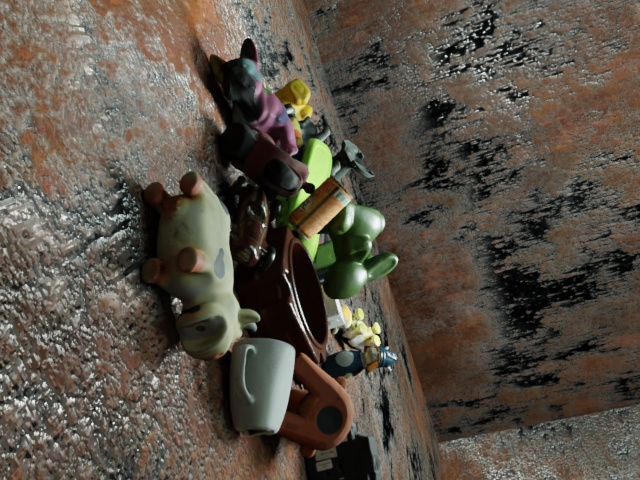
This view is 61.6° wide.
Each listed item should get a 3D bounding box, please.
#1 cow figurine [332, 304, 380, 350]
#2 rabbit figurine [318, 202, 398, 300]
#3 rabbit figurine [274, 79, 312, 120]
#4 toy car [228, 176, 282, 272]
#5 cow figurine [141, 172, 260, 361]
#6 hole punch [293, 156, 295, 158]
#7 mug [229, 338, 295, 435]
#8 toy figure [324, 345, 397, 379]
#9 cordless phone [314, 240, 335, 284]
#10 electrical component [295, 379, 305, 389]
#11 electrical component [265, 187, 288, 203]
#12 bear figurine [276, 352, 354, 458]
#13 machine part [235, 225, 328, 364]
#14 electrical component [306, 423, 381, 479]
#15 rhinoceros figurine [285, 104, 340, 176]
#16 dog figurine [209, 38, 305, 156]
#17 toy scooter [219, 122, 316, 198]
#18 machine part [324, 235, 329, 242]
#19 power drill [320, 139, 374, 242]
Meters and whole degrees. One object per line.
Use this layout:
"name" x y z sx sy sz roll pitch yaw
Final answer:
"cow figurine" 0.073 0.219 1.346 0.167 0.098 0.068 42 35 -35
"rabbit figurine" 0.054 0.027 0.984 0.159 0.121 0.170 14 83 -35
"rabbit figurine" -0.061 -0.257 1.238 0.173 0.122 0.162 54 -10 -2
"toy car" -0.102 -0.033 0.806 0.089 0.053 0.202 31 30 -17
"cow figurine" -0.130 0.037 0.590 0.127 0.086 0.195 44 31 -57
"hole punch" -0.059 -0.126 1.190 0.115 0.092 0.142 28 43 -33
"mug" -0.076 0.179 0.659 0.109 0.081 0.107 67 21 -60
"toy figure" 0.087 0.260 1.149 0.057 0.155 0.064 44 33 -73
"cordless phone" -0.002 -0.004 1.109 0.088 0.147 0.184 37 33 -69
"electrical component" -0.034 0.220 0.953 0.063 0.021 0.093 -84 156 -63
"electrical component" -0.063 -0.098 1.081 0.102 0.078 0.045 62 40 -34
"bear figurine" -0.020 0.247 0.808 0.132 0.120 0.196 33 -14 -5
"machine part" -0.053 0.095 0.869 0.201 0.087 0.200 -91 162 -57
"electrical component" 0.040 0.370 0.872 0.058 0.115 0.134 57 22 -63
"rhinoceros figurine" -0.035 -0.198 1.139 0.190 0.112 0.073 67 -26 6
"dog figurine" -0.116 -0.247 0.984 0.191 0.109 0.219 -71 141 -70
"toy scooter" -0.076 -0.122 0.885 0.184 0.075 0.135 39 11 34
"machine part" 0.019 -0.050 1.441 0.079 0.079 0.243 29 48 -75
"power drill" 0.024 -0.118 1.251 0.086 0.207 0.232 16 43 -43
